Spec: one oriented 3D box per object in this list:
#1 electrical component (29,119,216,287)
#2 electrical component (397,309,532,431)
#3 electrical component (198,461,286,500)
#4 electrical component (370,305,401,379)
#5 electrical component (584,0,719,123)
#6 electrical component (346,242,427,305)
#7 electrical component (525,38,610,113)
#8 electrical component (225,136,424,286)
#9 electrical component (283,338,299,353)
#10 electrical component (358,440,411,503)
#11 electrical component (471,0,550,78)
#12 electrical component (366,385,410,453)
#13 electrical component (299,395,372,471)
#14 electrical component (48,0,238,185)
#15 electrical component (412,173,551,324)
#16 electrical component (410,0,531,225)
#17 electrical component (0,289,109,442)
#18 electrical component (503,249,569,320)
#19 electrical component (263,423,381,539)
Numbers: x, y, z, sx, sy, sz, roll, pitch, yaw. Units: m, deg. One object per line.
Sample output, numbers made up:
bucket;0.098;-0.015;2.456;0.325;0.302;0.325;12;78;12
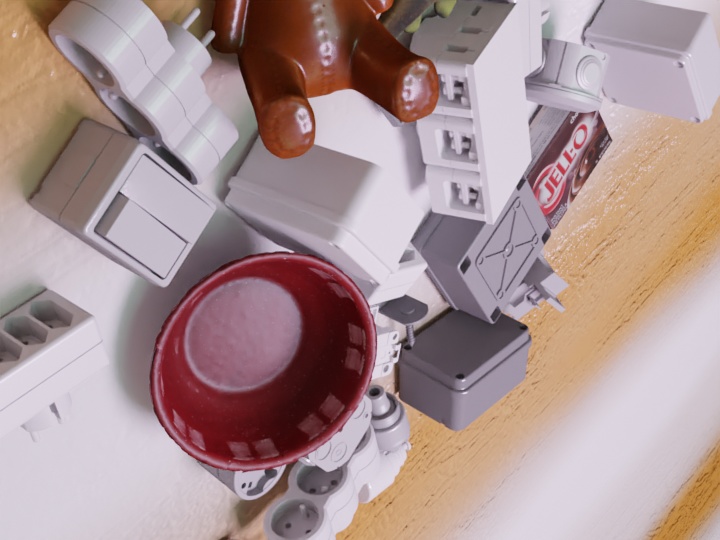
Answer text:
electrical component;-0.132;-0.034;0.635;0.061;0.061;0.096;-59;144;-9
electrical component;0.095;0.084;0.980;0.113;0.078;0.057;-32;135;-38
electrical component;-0.089;0.136;0.802;0.055;0.047;0.055;-29;131;-40
electrical component;-0.007;0.058;0.847;0.081;0.064;0.042;-13;121;-48
electrical component;0.283;-0.200;1.025;0.056;0.109;0.108;-60;144;-12
electrical component;0.000;0.000;0.827;0.047;0.065;0.076;-14;149;-47
electrical component;0.174;-0.168;0.931;0.080;0.080;0.051;5;100;-53
electrical component;-0.025;-0.042;0.722;0.057;0.113;0.078;-61;144;-10
electrical component;-0.058;0.067;0.812;0.035;0.035;0.061;-29;133;-40
electrical component;0.016;0.176;0.964;0.078;0.040;0.040;-30;132;-38
electrical component;0.129;-0.209;0.877;0.076;0.047;0.083;-38;136;-34
electrical component;0.019;0.127;0.937;0.043;0.043;0.062;-43;137;-28
electrical component;-0.033;0.117;0.858;0.080;0.051;0.080;-29;131;-40
electrical component;-0.111;-0.118;0.620;0.073;0.052;0.138;-54;143;-15
electrical component;0.109;-0.026;0.951;0.108;0.056;0.108;-55;143;-14
electrical component;0.086;-0.125;0.848;0.089;0.062;0.150;-56;146;-37
electrical component;-0.192;0.069;0.630;0.083;0.047;0.075;-37;136;-33
electrical component;0.154;0.011;1.017;0.064;0.081;0.042;-40;146;14
electrical component;-0.027;0.192;0.891;0.138;0.052;0.073;-56;147;-39
